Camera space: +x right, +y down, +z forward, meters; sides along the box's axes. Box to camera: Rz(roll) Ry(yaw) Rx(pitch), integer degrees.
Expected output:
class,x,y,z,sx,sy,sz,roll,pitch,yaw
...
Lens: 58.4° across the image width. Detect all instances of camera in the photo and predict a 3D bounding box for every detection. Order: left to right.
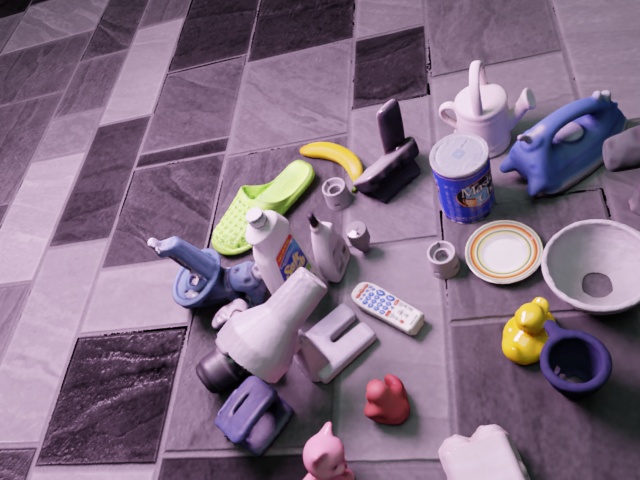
class,x,y,z,sx,sy,sz,roll,pitch,yaw
camera,-0.160,0.193,1.016,0.137,0.101,0.142,-36,50,-6

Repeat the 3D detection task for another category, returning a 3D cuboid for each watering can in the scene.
class,x,y,z,sx,sy,sz,roll,pitch,yaw
watering can,0.318,-0.259,1.099,0.172,0.194,0.101,-15,51,11

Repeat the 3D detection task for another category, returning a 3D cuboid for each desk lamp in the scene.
class,x,y,z,sx,sy,sz,roll,pitch,yaw
desk lamp,-0.037,0.147,0.926,0.203,0.214,0.117,-40,51,-10

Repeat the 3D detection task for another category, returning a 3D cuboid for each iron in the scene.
class,x,y,z,sx,sy,sz,roll,pitch,yaw
iron,0.454,-0.197,1.034,0.258,0.142,0.118,-34,50,-4

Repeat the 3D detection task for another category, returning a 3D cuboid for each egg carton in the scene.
class,x,y,z,sx,sy,sz,roll,pitch,yaw
egg carton,0.231,0.332,0.778,0.107,0.070,0.150,-22,50,5

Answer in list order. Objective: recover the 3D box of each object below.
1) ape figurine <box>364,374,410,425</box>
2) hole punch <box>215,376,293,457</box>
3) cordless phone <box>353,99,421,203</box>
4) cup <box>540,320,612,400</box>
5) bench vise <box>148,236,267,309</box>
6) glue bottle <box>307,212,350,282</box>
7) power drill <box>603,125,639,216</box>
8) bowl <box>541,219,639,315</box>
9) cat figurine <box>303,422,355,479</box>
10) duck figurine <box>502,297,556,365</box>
class,x,y,z,sx,sy,sz,roll,pitch,yaw
ape figurine,0.098,0.243,0.882,0.078,0.092,0.076,-36,50,-6
hole punch,-0.118,0.283,0.939,0.100,0.091,0.109,26,68,34
cordless phone,0.118,-0.179,1.125,0.148,0.185,0.093,-44,52,-13
cup,0.358,0.179,0.824,0.091,0.095,0.117,-26,50,2
bench vise,-0.204,0.046,1.064,0.207,0.220,0.121,-22,50,5
glue bottle,0.010,0.004,1.041,0.037,0.173,0.078,7,59,26
power drill,0.563,-0.122,0.891,0.229,0.209,0.075,-8,53,16
bowl,0.436,0.054,0.899,0.167,0.075,0.167,-11,52,14
cat figurine,-0.004,0.337,0.836,0.067,0.118,0.128,31,71,36
duck figurine,0.320,0.134,0.878,0.077,0.086,0.105,28,69,35
